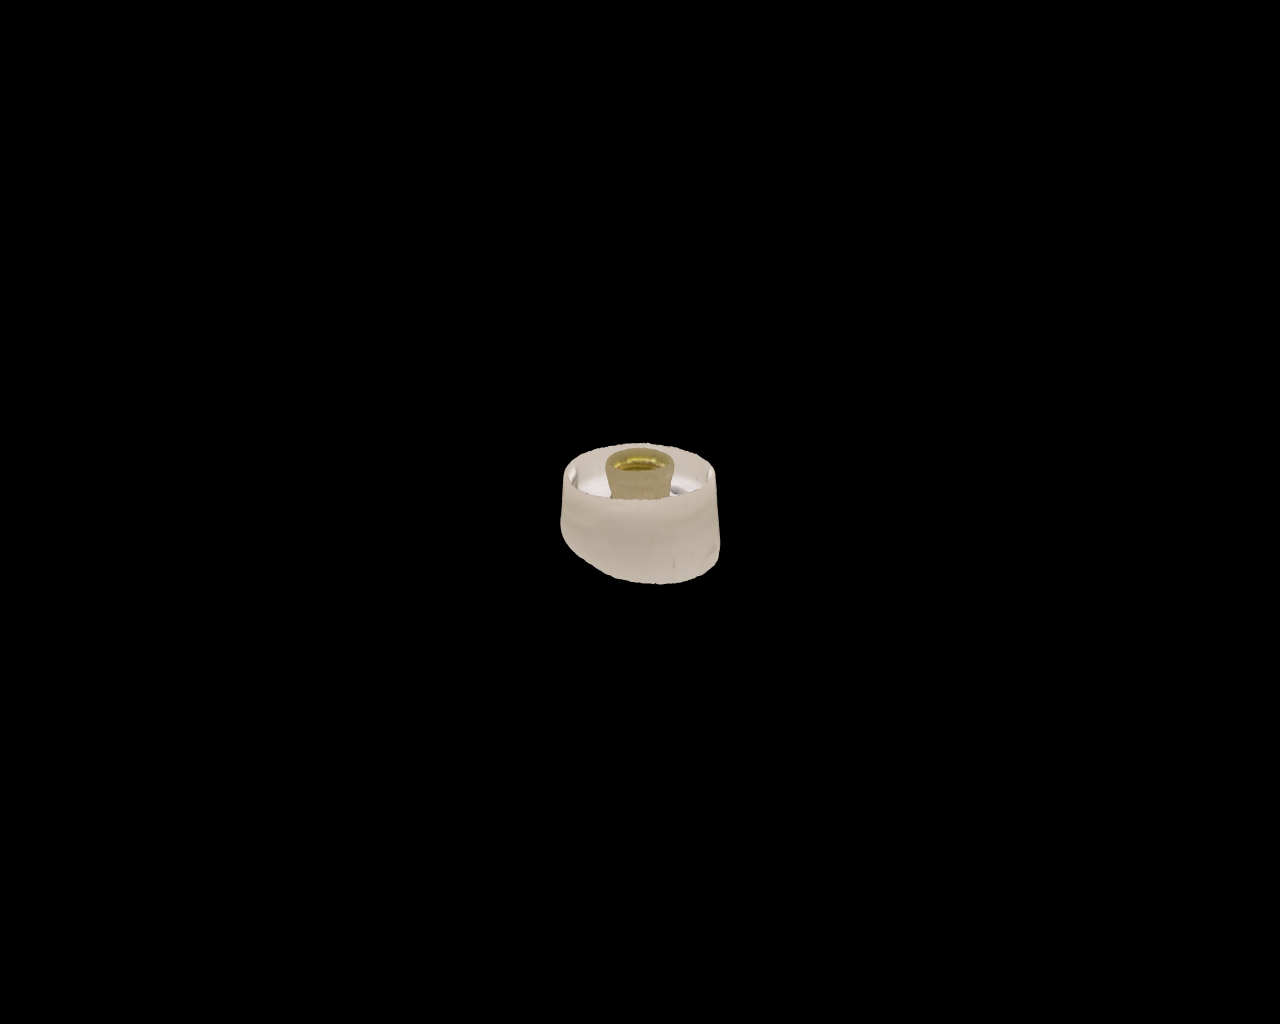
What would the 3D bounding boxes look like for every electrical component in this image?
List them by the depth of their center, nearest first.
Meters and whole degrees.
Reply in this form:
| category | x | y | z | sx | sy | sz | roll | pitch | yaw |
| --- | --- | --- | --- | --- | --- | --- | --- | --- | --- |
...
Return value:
| category | x | y | z | sx | sy | sz | roll | pitch | yaw |
| --- | --- | --- | --- | --- | --- | --- | --- | --- | --- |
| electrical component | 0.001 | -0.003 | 0.650 | 0.099 | 0.064 | 0.099 | 0 | 25 | 0 |
